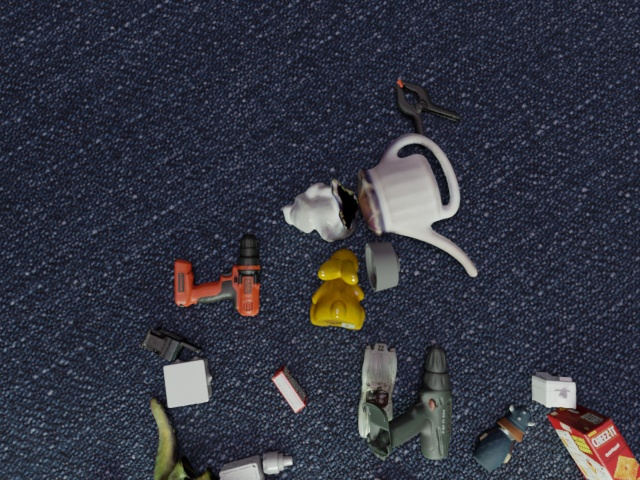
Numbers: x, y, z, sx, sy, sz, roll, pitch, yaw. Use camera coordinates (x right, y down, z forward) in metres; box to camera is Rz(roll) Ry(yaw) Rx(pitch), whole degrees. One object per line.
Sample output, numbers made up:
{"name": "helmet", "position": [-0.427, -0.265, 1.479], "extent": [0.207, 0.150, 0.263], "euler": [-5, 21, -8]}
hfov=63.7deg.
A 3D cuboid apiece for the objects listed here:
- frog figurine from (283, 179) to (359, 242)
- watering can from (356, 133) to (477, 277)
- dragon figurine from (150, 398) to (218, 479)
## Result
{"name": "frog figurine", "position": [0.004, -0.058, 1.160], "extent": [0.158, 0.124, 0.137], "euler": [-20, 97, 35]}
{"name": "watering can", "position": [0.209, -0.064, 1.140], "extent": [0.224, 0.103, 0.350], "euler": [-16, 82, 0]}
{"name": "dragon figurine", "position": [-0.324, 0.567, 1.069], "extent": [0.242, 0.121, 0.416], "euler": [-41, 66, 4]}
